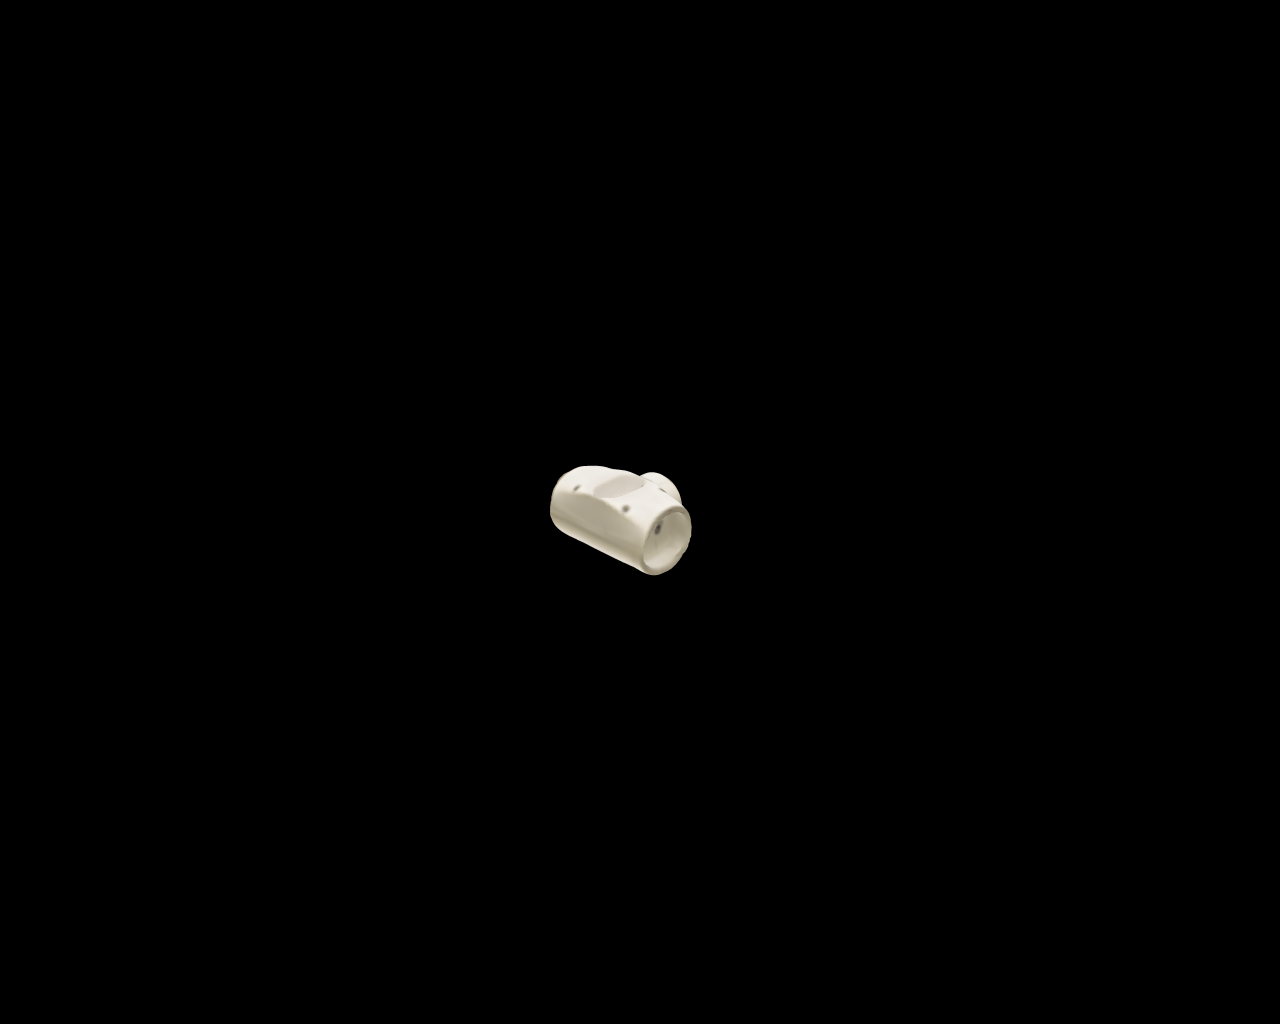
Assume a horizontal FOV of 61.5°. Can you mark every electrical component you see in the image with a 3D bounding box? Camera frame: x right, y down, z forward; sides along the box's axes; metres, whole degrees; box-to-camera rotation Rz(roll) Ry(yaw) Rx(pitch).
[{"bbox_3d":[0.001,-0.003,0.650,0.077,0.043,0.079,25,37,38],"label":"electrical component"}]
